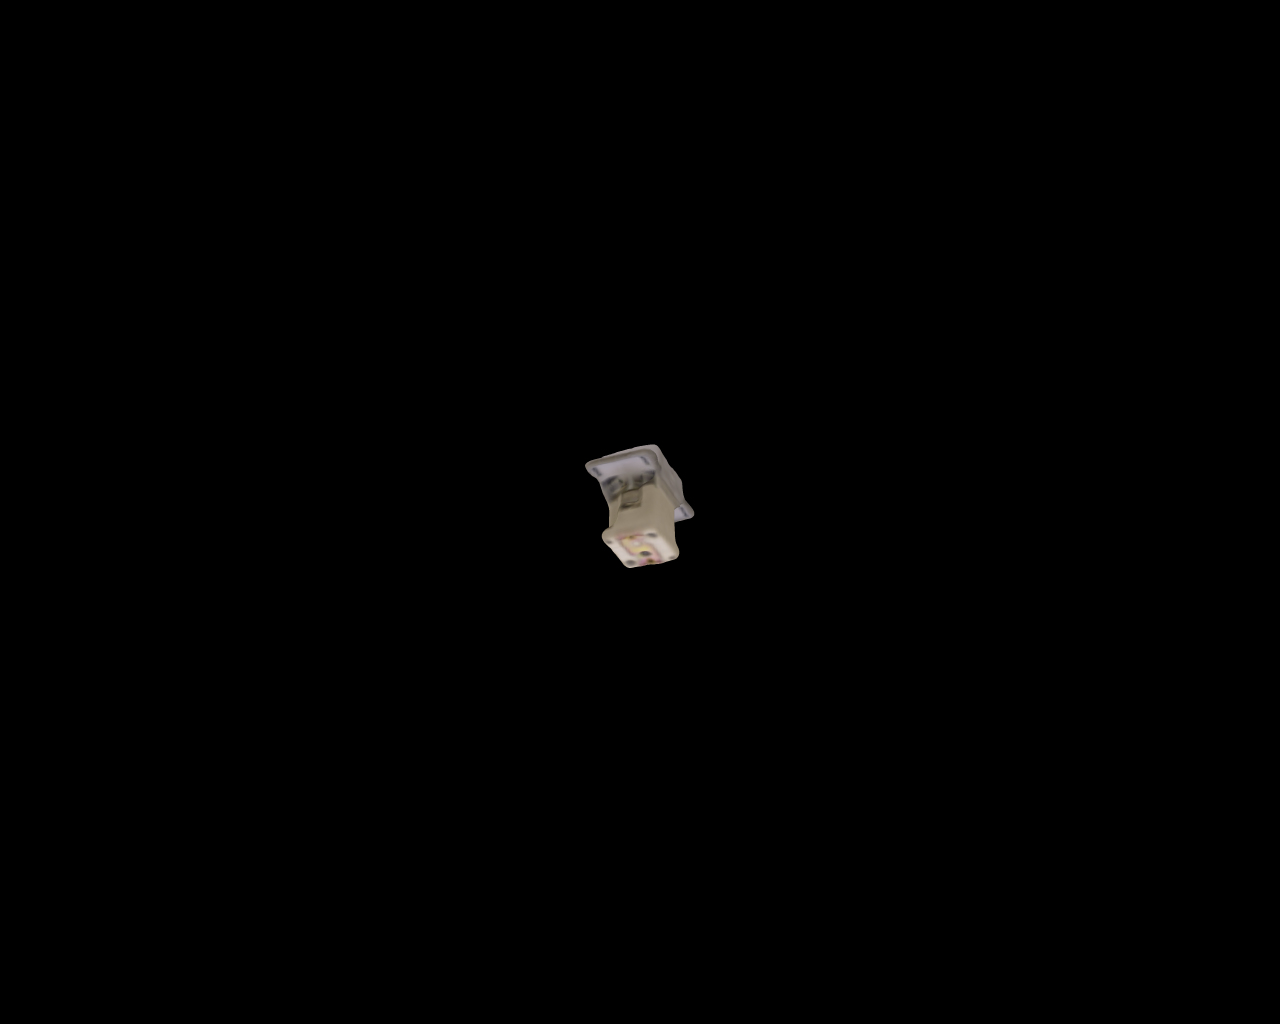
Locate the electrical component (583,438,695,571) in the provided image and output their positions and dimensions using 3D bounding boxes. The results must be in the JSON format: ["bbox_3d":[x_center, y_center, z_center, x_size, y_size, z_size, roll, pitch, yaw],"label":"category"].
[{"bbox_3d":[0.001,-0.003,0.650,0.042,0.064,0.081,-12,-33,19],"label":"electrical component"}]
